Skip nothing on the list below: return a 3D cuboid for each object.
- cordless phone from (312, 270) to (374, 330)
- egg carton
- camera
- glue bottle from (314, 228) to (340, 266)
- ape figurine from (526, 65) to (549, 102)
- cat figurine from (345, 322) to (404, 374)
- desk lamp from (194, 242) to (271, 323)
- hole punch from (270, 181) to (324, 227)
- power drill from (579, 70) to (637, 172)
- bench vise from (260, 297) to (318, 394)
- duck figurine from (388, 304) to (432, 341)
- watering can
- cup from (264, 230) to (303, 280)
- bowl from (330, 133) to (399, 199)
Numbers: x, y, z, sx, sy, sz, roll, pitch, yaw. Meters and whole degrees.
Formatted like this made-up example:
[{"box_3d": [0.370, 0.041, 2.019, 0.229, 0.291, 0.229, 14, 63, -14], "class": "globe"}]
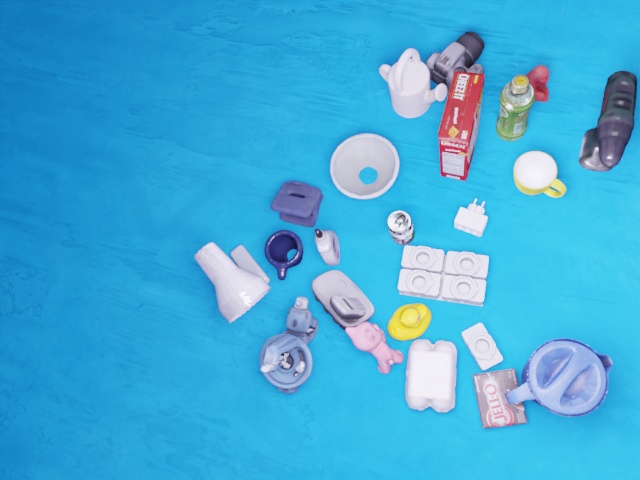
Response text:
[{"box_3d": [0.039, 0.124, 1.258, 0.094, 0.185, 0.147, -45, 70, -2], "class": "cordless phone"}, {"box_3d": [0.238, 0.290, 1.228, 0.107, 0.069, 0.150, 1, 75, 13], "class": "egg carton"}, {"box_3d": [0.347, -0.433, 1.387, 0.143, 0.101, 0.137, 40, 86, 20], "class": "camera"}, {"box_3d": [0.012, 0.005, 1.304, 0.037, 0.173, 0.078, -10, 73, 11], "class": "glue bottle"}, {"box_3d": [0.510, -0.373, 1.337, 0.076, 0.092, 0.078, 32, 84, 19], "class": "ape figurine"}, {"box_3d": [0.118, 0.228, 1.247, 0.067, 0.118, 0.127, -43, 70, -1], "class": "cat figurine"}, {"box_3d": [-0.195, 0.092, 1.305, 0.118, 0.214, 0.203, -41, 70, 0], "class": "desk lamp"}, {"box_3d": [-0.056, -0.095, 1.391, 0.108, 0.091, 0.101, 13, 78, 16], "class": "hole punch"}, {"box_3d": [0.611, -0.226, 1.211, 0.075, 0.209, 0.230, 12, 78, 16], "class": "power drill"}, {"box_3d": [-0.081, 0.224, 1.239, 0.121, 0.220, 0.207, -7, 73, 11], "class": "bench vise"}, {"box_3d": [0.195, 0.177, 1.260, 0.104, 0.086, 0.077, -33, 70, 3], "class": "duck figurine"}, {"box_3d": [0.217, -0.376, 1.351, 0.172, 0.194, 0.101, 9, 77, 15], "class": "watering can"}, {"box_3d": [-0.076, 0.044, 1.355, 0.091, 0.095, 0.118, 0, 75, 13], "class": "cup"}, {"box_3d": [0.112, -0.167, 1.381, 0.167, 0.075, 0.167, -3, 74, 12], "class": "bowl"}]
